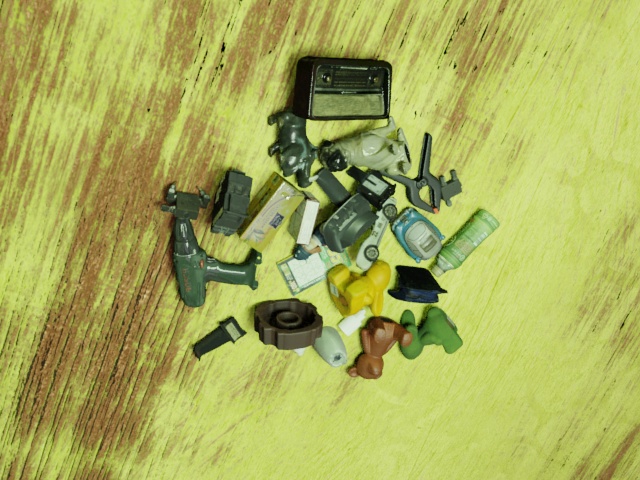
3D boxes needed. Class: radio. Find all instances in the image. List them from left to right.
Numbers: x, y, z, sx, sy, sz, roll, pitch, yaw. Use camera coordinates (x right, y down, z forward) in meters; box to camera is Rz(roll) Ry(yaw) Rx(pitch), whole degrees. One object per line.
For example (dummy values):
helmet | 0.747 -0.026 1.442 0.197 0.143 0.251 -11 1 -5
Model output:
radio | 0.055 -0.335 1.193 0.229 0.073 0.131 -10 114 -35

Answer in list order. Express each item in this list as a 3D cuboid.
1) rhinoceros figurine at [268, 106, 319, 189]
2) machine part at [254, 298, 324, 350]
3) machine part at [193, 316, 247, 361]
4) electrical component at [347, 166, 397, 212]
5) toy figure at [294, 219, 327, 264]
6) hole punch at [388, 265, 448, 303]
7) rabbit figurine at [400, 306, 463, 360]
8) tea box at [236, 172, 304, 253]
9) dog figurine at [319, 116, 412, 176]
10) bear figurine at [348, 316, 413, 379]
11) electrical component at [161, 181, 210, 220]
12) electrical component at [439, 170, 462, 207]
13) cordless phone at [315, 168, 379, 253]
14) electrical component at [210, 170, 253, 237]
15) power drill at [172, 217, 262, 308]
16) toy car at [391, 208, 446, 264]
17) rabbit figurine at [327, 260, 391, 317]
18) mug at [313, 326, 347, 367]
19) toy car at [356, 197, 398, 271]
rhinoceros figurine | -0.058 -0.212 1.241 0.112 0.073 0.190 -18 112 -26
machine part | -0.079 0.209 1.345 0.179 0.179 0.056 -4 114 -17
machine part | -0.262 0.254 1.374 0.139 0.039 0.084 -35 126 -5
electrical component | 0.121 -0.132 1.326 0.075 0.119 0.047 -53 163 -21
toy figure | -0.003 -0.005 1.344 0.154 0.064 0.057 -37 133 -7
hole punch | 0.257 0.138 1.462 0.142 0.116 0.092 11 115 -22
rabbit figurine | 0.295 0.276 1.528 0.170 0.121 0.159 -38 115 15
tea box | -0.122 -0.066 1.259 0.068 0.098 0.169 34 99 -26
dog figurine | 0.111 -0.197 1.292 0.191 0.121 0.172 -14 143 26
bear figurine | 0.159 0.315 1.490 0.120 0.132 0.195 15 99 -18
electrical component | -0.302 -0.088 1.210 0.102 0.078 0.045 13 130 -17
electrical component | 0.349 -0.136 1.431 0.063 0.021 0.093 -25 116 -8
cordless phone | 0.036 -0.076 1.287 0.184 0.089 0.146 48 65 -5
electrical component | -0.198 -0.089 1.204 0.058 0.115 0.134 16 61 -25
power drill | -0.244 0.051 1.276 0.207 0.086 0.231 -1 113 -22
toy car | 0.268 -0.006 1.412 0.109 0.103 0.161 -43 119 0
rabbit figurine | 0.124 0.127 1.411 0.173 0.122 0.162 -34 125 -27
mug | 0.036 0.302 1.452 0.081 0.107 0.109 -36 115 -1
toy car | 0.144 -0.017 1.360 0.056 0.073 0.201 23 84 6
